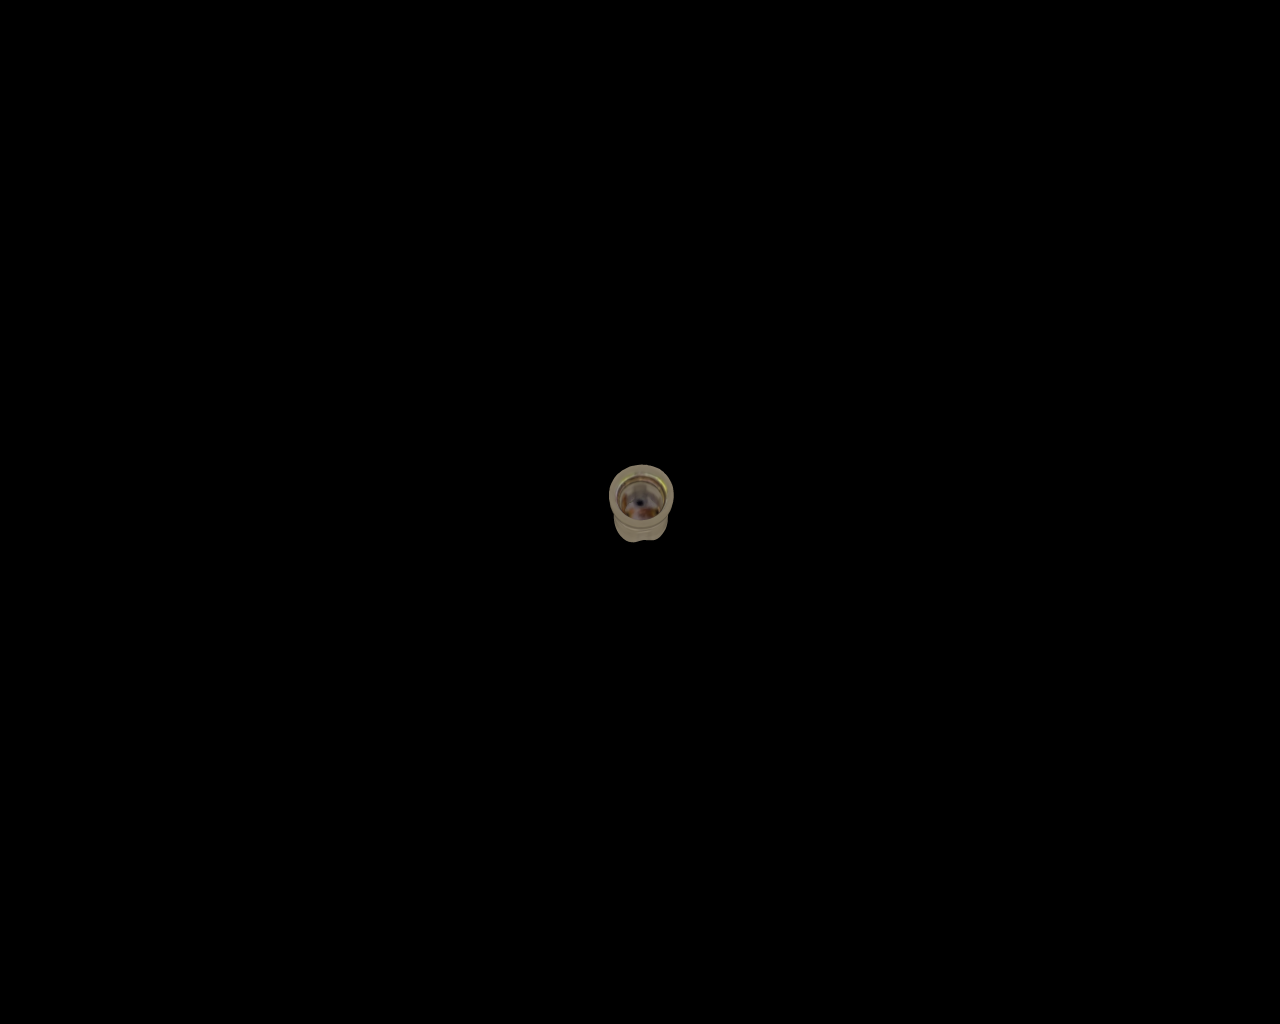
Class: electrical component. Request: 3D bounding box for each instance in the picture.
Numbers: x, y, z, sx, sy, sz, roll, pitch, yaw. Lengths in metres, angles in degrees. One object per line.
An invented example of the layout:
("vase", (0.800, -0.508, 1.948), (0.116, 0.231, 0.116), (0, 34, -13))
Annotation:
("electrical component", (0.001, -0.003, 0.650), (0.040, 0.040, 0.046), (0, -24, 0))
